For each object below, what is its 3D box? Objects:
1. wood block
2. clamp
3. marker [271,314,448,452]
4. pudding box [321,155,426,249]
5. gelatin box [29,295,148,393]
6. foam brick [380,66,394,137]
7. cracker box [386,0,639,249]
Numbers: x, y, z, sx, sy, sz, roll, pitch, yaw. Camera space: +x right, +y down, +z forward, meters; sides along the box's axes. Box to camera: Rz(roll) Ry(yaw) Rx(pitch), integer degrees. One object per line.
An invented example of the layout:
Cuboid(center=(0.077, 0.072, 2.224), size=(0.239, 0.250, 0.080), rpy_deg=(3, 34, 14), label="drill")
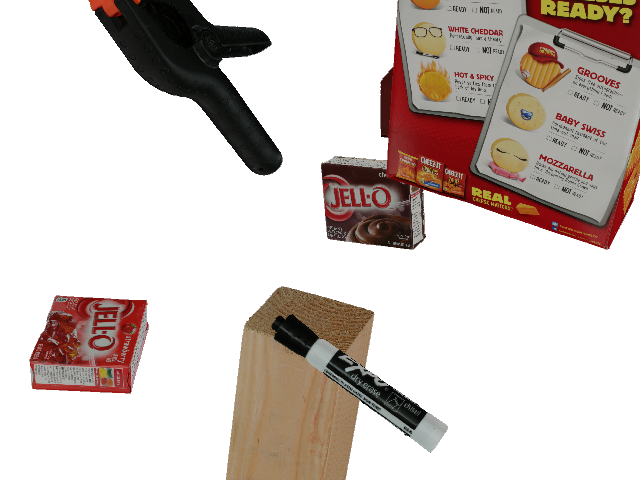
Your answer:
Cuboid(center=(-0.022, 0.157, 0.928), size=(0.090, 0.206, 0.090), rpy_deg=(15, 25, 14), label="wood block")
Cuboid(center=(-0.080, -0.113, 0.709), size=(0.039, 0.120, 0.171), rpy_deg=(-30, -27, 28), label="clamp")
Cuboid(center=(0.021, 0.083, 0.635), size=(0.121, 0.020, 0.020), rpy_deg=(35, 7, 10), label="marker")
Cuboid(center=(0.058, -0.043, 1.175), size=(0.114, 0.090, 0.039), rpy_deg=(6, 24, 29), label="pudding box")
Cuboid(center=(-0.172, 0.077, 0.806), size=(0.073, 0.030, 0.089), rpy_deg=(3, 30, -1), label="gelatin box")
Cuboid(center=(0.093, -0.116, 0.906), size=(0.078, 0.051, 0.053), rpy_deg=(7, 25, 18), label="foam brick")
Cuboid(center=(0.133, -0.115, 0.676), size=(0.164, 0.214, 0.072), rpy_deg=(20, 44, 20), label="cracker box")
